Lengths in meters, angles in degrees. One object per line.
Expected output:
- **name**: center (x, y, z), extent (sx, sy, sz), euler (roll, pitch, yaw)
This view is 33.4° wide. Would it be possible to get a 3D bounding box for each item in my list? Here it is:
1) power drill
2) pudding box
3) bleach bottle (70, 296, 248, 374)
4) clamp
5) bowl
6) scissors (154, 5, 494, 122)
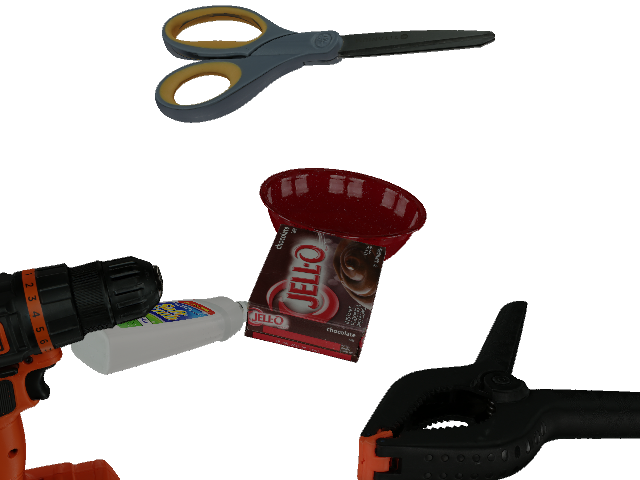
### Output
- **power drill**: center (-0.180, 0.105, 0.689), extent (0.184, 0.188, 0.057), euler (-12, 26, -9)
- **pudding box**: center (-0.003, 0.039, 0.830), extent (0.090, 0.039, 0.113), euler (13, 33, 4)
- **bleach bottle**: center (-0.205, 0.115, 1.447), extent (0.250, 0.068, 0.103), euler (-11, 25, -41)
- **clamp**: center (0.103, 0.092, 0.633), extent (0.209, 0.036, 0.165), euler (-11, 26, -27)
- **bowl**: center (0.018, -0.015, 1.028), extent (0.162, 0.055, 0.162), euler (8, 25, -4)
- **scissors**: center (-0.011, -0.097, 0.610), extent (0.202, 0.096, 0.016), euler (13, -30, 24)
